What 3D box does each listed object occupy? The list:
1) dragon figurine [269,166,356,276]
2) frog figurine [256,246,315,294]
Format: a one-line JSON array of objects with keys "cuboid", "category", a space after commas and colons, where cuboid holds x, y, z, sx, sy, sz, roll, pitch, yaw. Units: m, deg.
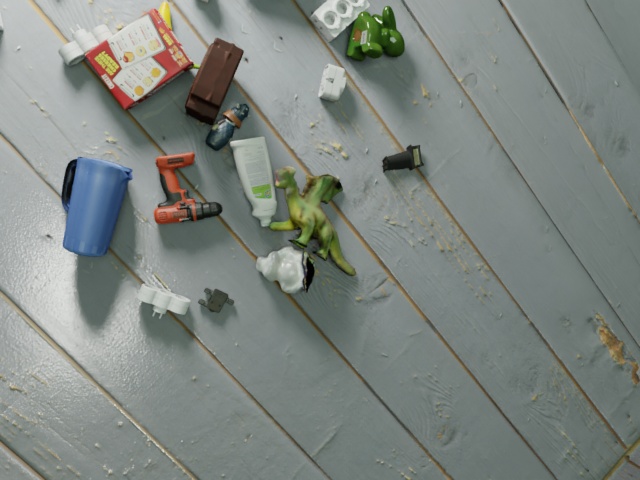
[{"cuboid": [0.005, -0.076, 1.500, 0.405, 0.122, 0.245, 32, 77, -36], "category": "dragon figurine"}, {"cuboid": [-0.101, 0.088, 1.495, 0.159, 0.124, 0.136, 0, 106, 20], "category": "frog figurine"}]
